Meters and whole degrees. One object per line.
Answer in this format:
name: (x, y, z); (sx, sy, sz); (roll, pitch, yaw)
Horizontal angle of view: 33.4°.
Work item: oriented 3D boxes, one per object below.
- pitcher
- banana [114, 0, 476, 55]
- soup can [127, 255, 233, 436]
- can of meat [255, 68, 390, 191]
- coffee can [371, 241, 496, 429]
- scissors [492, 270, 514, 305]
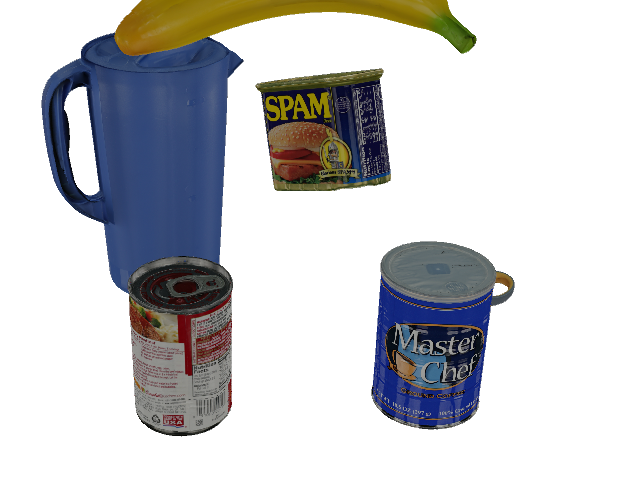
pitcher: (-0.160, -0.068, 1.002); (0.149, 0.243, 0.144); (9, 27, 13)
banana: (-0.014, -0.134, 0.589); (0.197, 0.069, 0.037); (-4, -42, -9)
soup can: (-0.092, 0.071, 0.714); (0.068, 0.102, 0.068); (2, 29, -1)
can of meat: (0.003, -0.083, 0.809); (0.102, 0.084, 0.057); (3, 15, 44)
coffee can: (0.102, 0.085, 0.977); (0.103, 0.140, 0.103); (2, 27, -1)
scissors: (0.124, 0.053, 1.165); (0.201, 0.016, 0.096); (-9, 41, -31)
